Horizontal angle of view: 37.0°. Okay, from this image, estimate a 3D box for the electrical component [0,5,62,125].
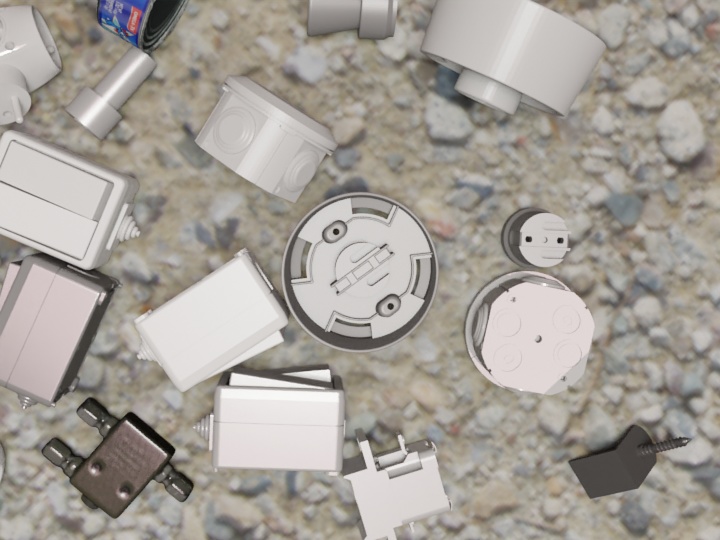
[{"bbox_3d":[-0.226,-0.117,0.665,0.077,0.044,0.079,-22,61,-1],"label":"electrical component"}]

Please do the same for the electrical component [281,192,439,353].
[{"bbox_3d":[0.000,0.000,0.683,0.099,0.064,0.099,0,94,-3],"label":"electrical component"}]

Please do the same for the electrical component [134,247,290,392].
[{"bbox_3d":[-0.095,0.037,0.682,0.096,0.061,0.061,-33,95,0],"label":"electrical component"}]

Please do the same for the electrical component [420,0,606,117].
[{"bbox_3d":[0.089,-0.130,0.661,0.108,0.108,0.060,24,98,-4],"label":"electrical component"}]

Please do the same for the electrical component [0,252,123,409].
[{"bbox_3d":[-0.201,0.040,0.677,0.061,0.061,0.096,25,92,-4],"label":"electrical component"}]

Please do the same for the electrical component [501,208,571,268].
[{"bbox_3d":[0.115,-0.020,0.697,0.040,0.046,0.040,0,94,-3],"label":"electrical component"}]

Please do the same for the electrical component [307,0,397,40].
[{"bbox_3d":[-0.005,-0.169,0.682,0.055,0.045,0.045,2,94,-3],"label":"electrical component"}]

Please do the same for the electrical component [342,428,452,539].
[{"bbox_3d":[0.024,0.142,0.705,0.064,0.042,0.081,-16,95,-3],"label":"electrical component"}]

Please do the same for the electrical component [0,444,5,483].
[{"bbox_3d":[-0.264,0.127,0.690,0.062,0.048,0.048,16,93,3],"label":"electrical component"}]

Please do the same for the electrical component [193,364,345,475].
[{"bbox_3d":[-0.058,0.093,0.688,0.096,0.061,0.061,2,93,-3],"label":"electrical component"}]

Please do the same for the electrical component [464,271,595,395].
[{"bbox_3d":[0.110,0.042,0.698,0.080,0.051,0.080,0,94,-3],"label":"electrical component"}]

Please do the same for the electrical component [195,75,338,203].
[{"bbox_3d":[-0.058,-0.082,0.669,0.080,0.080,0.051,32,97,-4],"label":"electrical component"}]

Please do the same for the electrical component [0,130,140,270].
[{"bbox_3d":[-0.184,-0.041,0.673,0.096,0.061,0.061,23,92,-4],"label":"electrical component"}]
